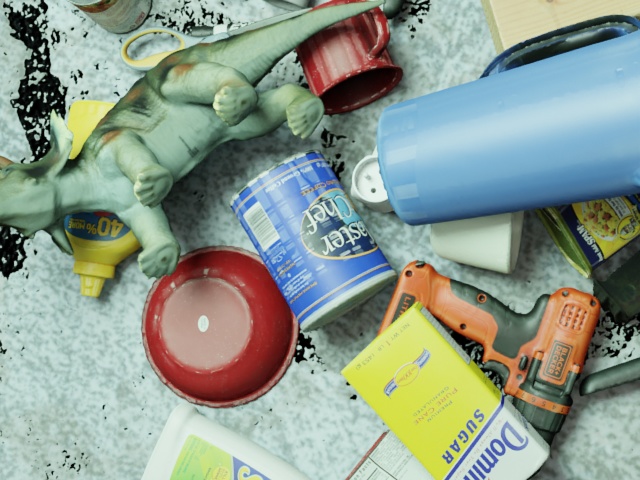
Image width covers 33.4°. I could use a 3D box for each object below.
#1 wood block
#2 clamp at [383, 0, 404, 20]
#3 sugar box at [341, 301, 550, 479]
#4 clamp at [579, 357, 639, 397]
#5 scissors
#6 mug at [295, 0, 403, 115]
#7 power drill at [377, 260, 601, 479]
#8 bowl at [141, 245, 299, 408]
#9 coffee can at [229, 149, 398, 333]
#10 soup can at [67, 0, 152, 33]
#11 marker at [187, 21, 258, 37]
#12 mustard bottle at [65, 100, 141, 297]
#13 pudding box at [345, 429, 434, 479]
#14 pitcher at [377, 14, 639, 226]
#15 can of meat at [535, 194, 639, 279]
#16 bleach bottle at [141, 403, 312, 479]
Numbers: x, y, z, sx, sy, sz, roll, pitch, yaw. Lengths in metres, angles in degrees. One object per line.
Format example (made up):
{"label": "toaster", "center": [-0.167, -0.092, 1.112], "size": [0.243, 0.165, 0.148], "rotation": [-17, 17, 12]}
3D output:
{"label": "wood block", "center": [0.258, -0.231, 0.983], "size": [0.206, 0.090, 0.091], "rotation": [-16, 83, 7]}
{"label": "clamp", "center": [0.072, -0.342, 1.051], "size": [0.164, 0.036, 0.210], "rotation": [39, 90, 11]}
{"label": "sugar box", "center": [0.111, 0.151, 0.944], "size": [0.093, 0.048, 0.176], "rotation": [-43, 84, 12]}
{"label": "clamp", "center": [0.320, 0.112, 0.967], "size": [0.120, 0.039, 0.171], "rotation": [32, 86, 5]}
{"label": "scissors", "center": [-0.102, -0.177, 1.063], "size": [0.202, 0.016, 0.096], "rotation": [-1, 100, 11]}
{"label": "mug", "center": [0.027, -0.181, 1.009], "size": [0.093, 0.117, 0.081], "rotation": [-13, 74, -31]}
{"label": "power drill", "center": [0.146, 0.111, 0.988], "size": [0.188, 0.057, 0.184], "rotation": [20, 91, 9]}
{"label": "bowl", "center": [-0.104, 0.083, 1.032], "size": [0.162, 0.055, 0.162], "rotation": [-1, 84, 10]}
{"label": "coffee can", "center": [-0.007, 0.001, 0.999], "size": [0.103, 0.102, 0.140], "rotation": [-32, 80, 5]}
{"label": "soup can", "center": [-0.213, -0.250, 1.057], "size": [0.068, 0.102, 0.068], "rotation": [-1, 85, 9]}
{"label": "marker", "center": [-0.074, -0.210, 1.072], "size": [0.121, 0.020, 0.020], "rotation": [-3, 84, 10]}
{"label": "mustard bottle", "center": [-0.213, -0.039, 1.060], "size": [0.096, 0.058, 0.191], "rotation": [8, 87, 7]}
{"label": "pudding box", "center": [0.076, 0.243, 0.975], "size": [0.113, 0.039, 0.089], "rotation": [38, 57, 12]}
{"label": "pitcher", "center": [0.176, -0.094, 0.896], "size": [0.243, 0.149, 0.145], "rotation": [-11, 102, 20]}
{"label": "can of meat", "center": [0.247, -0.030, 0.966], "size": [0.084, 0.057, 0.102], "rotation": [-37, 119, 2]}
{"label": "bleach bottle", "center": [-0.039, 0.250, 1.003], "size": [0.251, 0.068, 0.102], "rotation": [23, 87, 8]}
